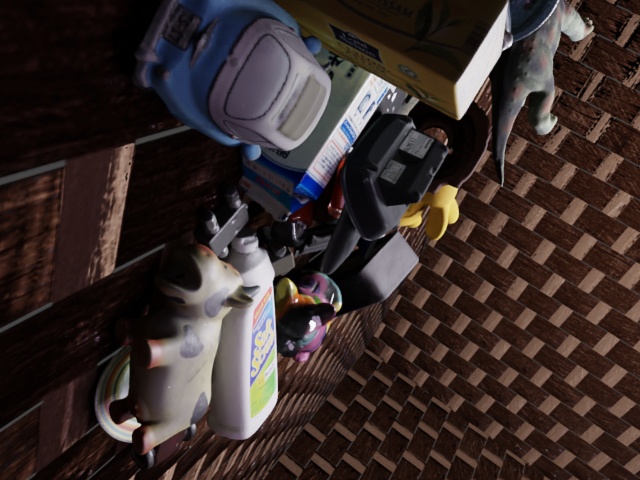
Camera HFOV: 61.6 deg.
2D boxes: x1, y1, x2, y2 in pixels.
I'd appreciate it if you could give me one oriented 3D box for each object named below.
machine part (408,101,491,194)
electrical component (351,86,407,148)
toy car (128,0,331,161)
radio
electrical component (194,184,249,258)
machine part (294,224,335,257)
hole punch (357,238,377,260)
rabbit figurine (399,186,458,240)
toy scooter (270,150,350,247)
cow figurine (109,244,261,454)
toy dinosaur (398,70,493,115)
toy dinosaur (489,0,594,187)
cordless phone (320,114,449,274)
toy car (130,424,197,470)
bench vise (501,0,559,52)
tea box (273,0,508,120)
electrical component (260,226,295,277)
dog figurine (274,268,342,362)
[{"bbox_3d":[0.189,-0.164,0.889,0.179,0.179,0.056,-58,167,9],"label":"machine part"},{"bbox_3d":[0.064,-0.179,0.645,0.134,0.058,0.115,-64,167,1],"label":"electrical component"},{"bbox_3d":[-0.045,-0.112,0.367,0.109,0.103,0.161,-59,167,7],"label":"toy car"},{"bbox_3d":[0.064,0.074,1.003,0.131,0.073,0.229,-43,-173,-37],"label":"radio"},{"bbox_3d":[-0.099,-0.016,0.558,0.063,0.021,0.094,-51,164,-21],"label":"electrical component"},{"bbox_3d":[-0.002,-0.002,0.750,0.084,0.039,0.139,-22,-177,-19],"label":"machine part"},{"bbox_3d":[0.052,-0.043,0.902,0.116,0.092,0.142,-85,-171,-48],"label":"hole punch"},{"bbox_3d":[0.186,-0.079,0.988,0.122,0.162,0.173,-38,-173,-36],"label":"rabbit figurine"},{"bbox_3d":[0.000,-0.076,0.647,0.184,0.075,0.135,-37,141,-62],"label":"toy scooter"},{"bbox_3d":[-0.132,0.097,0.533,0.127,0.086,0.194,-10,117,-50],"label":"cow figurine"},{"bbox_3d":[0.174,-0.272,0.745,0.198,0.105,0.471,-28,155,-47],"label":"toy dinosaur"},{"bbox_3d":[0.322,-0.303,0.845,0.192,0.131,0.404,32,70,-41],"label":"toy dinosaur"},{"bbox_3d":[0.061,-0.043,0.635,0.146,0.089,0.184,-54,174,-41],"label":"cordless phone"},{"bbox_3d":[-0.191,0.209,0.688,0.089,0.053,0.202,-26,143,-54],"label":"toy car"},{"bbox_3d":[0.161,-0.266,0.501,0.223,0.129,0.241,69,29,-45],"label":"bench vise"},{"bbox_3d":[0.051,-0.169,0.412,0.068,0.170,0.098,-58,164,7],"label":"tea box"},{"bbox_3d":[-0.065,0.021,0.717,0.078,0.045,0.102,-26,159,-3],"label":"electrical component"},{"bbox_3d":[-0.023,0.098,0.812,0.191,0.108,0.219,-55,176,-27],"label":"dog figurine"}]
